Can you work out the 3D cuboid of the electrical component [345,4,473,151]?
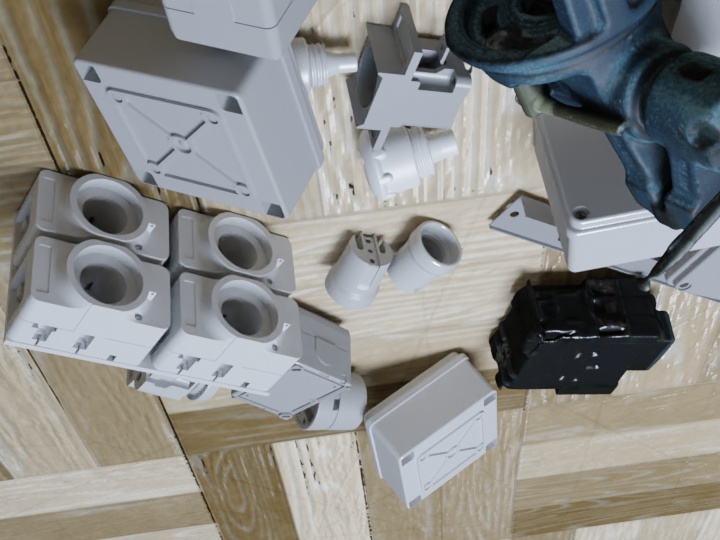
[{"bbox_3d":[0.030,-0.113,0.646,0.064,0.042,0.081,3,143,-19],"label":"electrical component"}]

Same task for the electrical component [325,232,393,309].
[{"bbox_3d":[0.000,0.000,0.797,0.040,0.040,0.046,8,134,-22],"label":"electrical component"}]

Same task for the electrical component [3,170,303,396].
[{"bbox_3d":[-0.134,0.009,0.724,0.186,0.105,0.060,15,138,-29],"label":"electrical component"}]

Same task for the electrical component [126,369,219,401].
[{"bbox_3d":[-0.141,0.071,0.849,0.057,0.058,0.078,20,135,-30],"label":"electrical component"}]

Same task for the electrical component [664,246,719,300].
[{"bbox_3d":[0.297,-0.027,0.804,0.109,0.056,0.108,11,140,-25],"label":"electrical component"}]

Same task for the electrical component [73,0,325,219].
[{"bbox_3d":[-0.086,-0.090,0.603,0.109,0.056,0.108,15,151,22],"label":"electrical component"}]

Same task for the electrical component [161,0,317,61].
[{"bbox_3d":[-0.051,-0.156,0.532,0.062,0.096,0.061,16,148,17],"label":"electrical component"}]

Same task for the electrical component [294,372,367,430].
[{"bbox_3d":[-0.026,0.112,0.932,0.047,0.055,0.055,8,141,-27],"label":"electrical component"}]

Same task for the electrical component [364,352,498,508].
[{"bbox_3d":[0.065,0.142,0.954,0.109,0.056,0.108,-33,147,-15],"label":"electrical component"}]

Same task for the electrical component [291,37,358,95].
[{"bbox_3d":[-0.032,-0.119,0.630,0.061,0.035,0.035,-6,144,-8],"label":"electrical component"}]

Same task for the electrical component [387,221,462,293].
[{"bbox_3d":[0.046,-0.008,0.795,0.040,0.040,0.046,15,143,-29],"label":"electrical component"}]

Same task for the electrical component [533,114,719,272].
[{"bbox_3d":[0.174,-0.064,0.685,0.109,0.108,0.056,-11,147,3],"label":"electrical component"}]

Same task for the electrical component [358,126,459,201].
[{"bbox_3d":[0.032,-0.075,0.697,0.062,0.048,0.048,-16,144,0],"label":"electrical component"}]

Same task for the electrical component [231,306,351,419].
[{"bbox_3d":[-0.060,0.076,0.873,0.062,0.061,0.096,27,138,-36],"label":"electrical component"}]

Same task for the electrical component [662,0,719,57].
[{"bbox_3d":[0.239,-0.169,0.595,0.150,0.061,0.089,-5,144,-4],"label":"electrical component"}]
